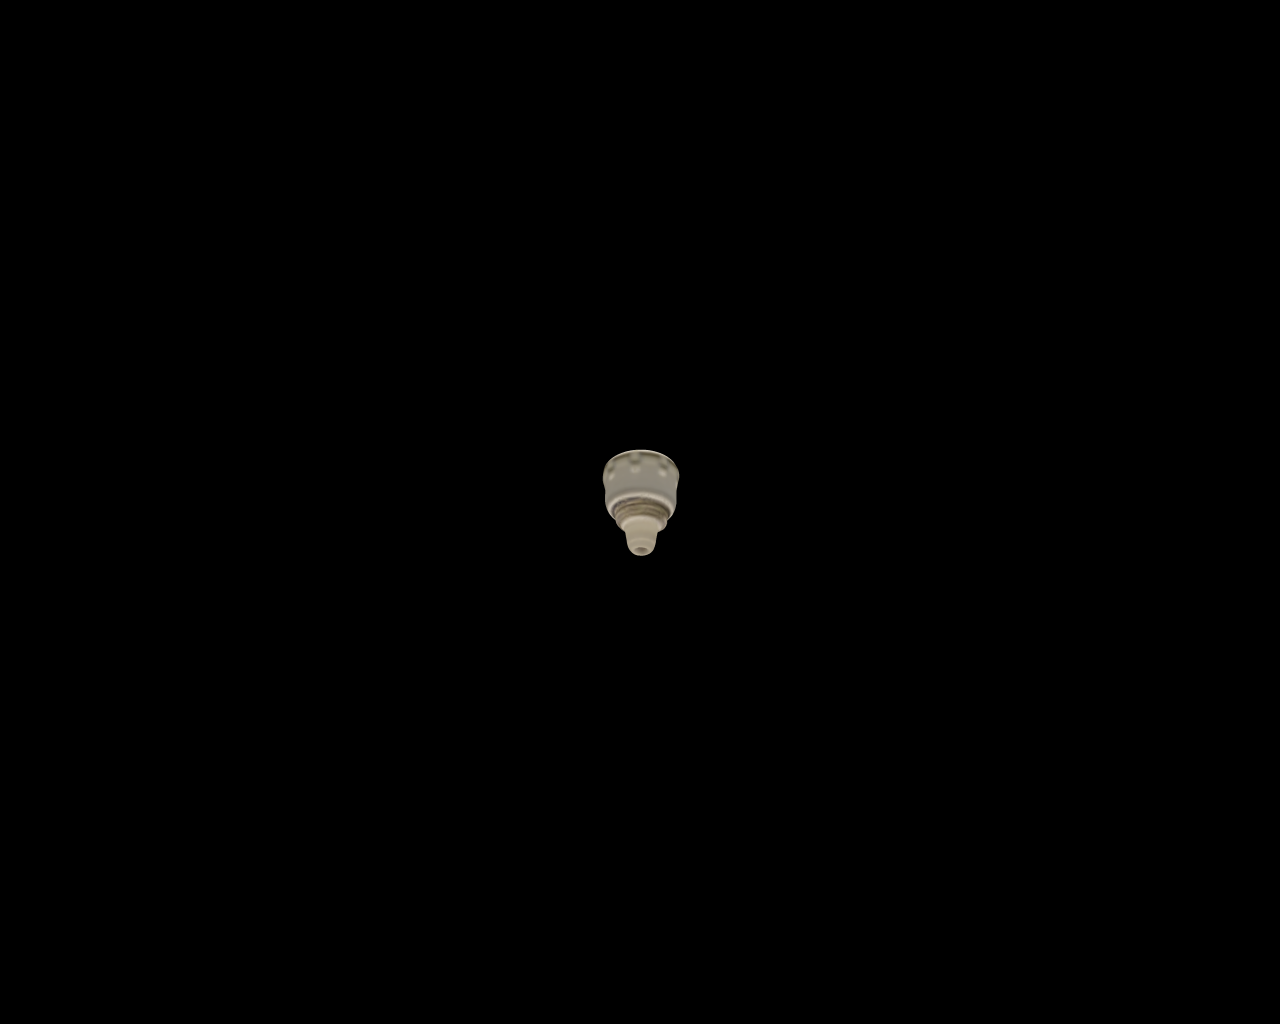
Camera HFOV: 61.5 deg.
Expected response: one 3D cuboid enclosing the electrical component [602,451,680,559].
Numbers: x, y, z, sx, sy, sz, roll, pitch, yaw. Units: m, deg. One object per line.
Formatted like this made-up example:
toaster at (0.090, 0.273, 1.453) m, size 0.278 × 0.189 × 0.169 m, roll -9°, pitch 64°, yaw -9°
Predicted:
electrical component at (0.001, -0.003, 0.650) m, size 0.048 × 0.062 × 0.048 m, roll 0°, pitch -30°, yaw 0°
